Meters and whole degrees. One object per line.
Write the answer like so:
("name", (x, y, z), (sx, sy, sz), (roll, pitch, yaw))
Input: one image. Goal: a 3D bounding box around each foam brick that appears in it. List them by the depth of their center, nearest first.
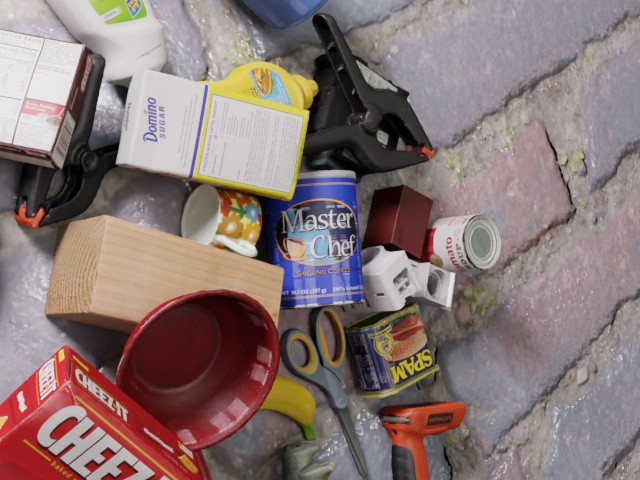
("foam brick", (0.091, -0.019, 1.261), (0.052, 0.051, 0.078), (28, 67, -34))

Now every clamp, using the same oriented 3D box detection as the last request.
("clamp", (-0.226, -0.087, 0.992), (0.171, 0.039, 0.120), (-50, 127, -31))
("clamp", (0.040, -0.124, 1.162), (0.209, 0.036, 0.164), (33, 74, -34))

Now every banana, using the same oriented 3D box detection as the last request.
("banana", (-0.071, 0.172, 1.108), (0.197, 0.037, 0.069), (11, 76, -39))

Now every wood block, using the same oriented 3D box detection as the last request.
("wood block", (-0.145, 0.048, 1.023), (0.205, 0.091, 0.090), (18, 73, -38))

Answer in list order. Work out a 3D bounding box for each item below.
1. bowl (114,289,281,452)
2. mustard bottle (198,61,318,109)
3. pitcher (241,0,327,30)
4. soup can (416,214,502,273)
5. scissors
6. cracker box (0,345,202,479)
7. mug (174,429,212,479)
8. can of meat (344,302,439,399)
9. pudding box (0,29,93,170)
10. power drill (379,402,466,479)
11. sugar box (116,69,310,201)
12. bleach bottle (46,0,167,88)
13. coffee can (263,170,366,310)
("bowl", (-0.118, 0.108, 0.957), (0.161, 0.055, 0.162), (-14, 118, -28))
("mustard bottle", (-0.073, -0.136, 1.128), (0.191, 0.058, 0.096), (-27, 102, -39))
("pitcher", (-0.085, -0.328, 1.090), (0.242, 0.145, 0.149), (43, 60, -32))
("soup can", (0.158, 0.007, 1.283), (0.068, 0.102, 0.068), (5, 82, -40))
("scissors", (0.004, 0.175, 1.187), (0.096, 0.016, 0.202), (-7, 89, -39))
("cracker box", (-0.227, 0.218, 0.877), (0.214, 0.072, 0.164), (-42, 116, 4))
("mug", (-0.153, 0.222, 0.993), (0.117, 0.093, 0.081), (-28, 99, -58))
("can of meat", (0.082, 0.126, 1.233), (0.101, 0.058, 0.084), (-20, 96, -41))
("pudding box", (-0.261, -0.127, 0.949), (0.090, 0.039, 0.113), (11, 72, 3))
("power drill", (0.136, 0.287, 1.259), (0.184, 0.057, 0.187), (4, 83, -40))
("sugar box", (-0.102, -0.099, 1.031), (0.176, 0.048, 0.093), (12, 87, -26))
("bleach bottle", (-0.221, -0.240, 1.012), (0.102, 0.068, 0.251), (-38, 112, -30))
("coffee can", (-0.007, 0.001, 1.139), (0.102, 0.103, 0.140), (-3, 87, -41))
